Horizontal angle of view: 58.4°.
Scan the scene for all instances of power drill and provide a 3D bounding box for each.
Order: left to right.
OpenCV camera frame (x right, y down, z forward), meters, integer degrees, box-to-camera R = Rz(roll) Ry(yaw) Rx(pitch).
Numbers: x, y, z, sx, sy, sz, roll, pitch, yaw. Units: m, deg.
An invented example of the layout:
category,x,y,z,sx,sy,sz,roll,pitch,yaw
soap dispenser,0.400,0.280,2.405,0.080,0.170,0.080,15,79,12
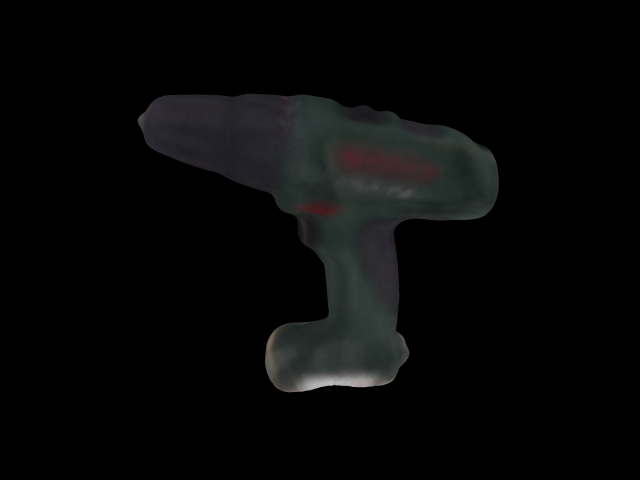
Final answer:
category,x,y,z,sx,sy,sz,roll,pitch,yaw
power drill,0.004,0.001,0.400,0.229,0.208,0.075,-4,28,-7
